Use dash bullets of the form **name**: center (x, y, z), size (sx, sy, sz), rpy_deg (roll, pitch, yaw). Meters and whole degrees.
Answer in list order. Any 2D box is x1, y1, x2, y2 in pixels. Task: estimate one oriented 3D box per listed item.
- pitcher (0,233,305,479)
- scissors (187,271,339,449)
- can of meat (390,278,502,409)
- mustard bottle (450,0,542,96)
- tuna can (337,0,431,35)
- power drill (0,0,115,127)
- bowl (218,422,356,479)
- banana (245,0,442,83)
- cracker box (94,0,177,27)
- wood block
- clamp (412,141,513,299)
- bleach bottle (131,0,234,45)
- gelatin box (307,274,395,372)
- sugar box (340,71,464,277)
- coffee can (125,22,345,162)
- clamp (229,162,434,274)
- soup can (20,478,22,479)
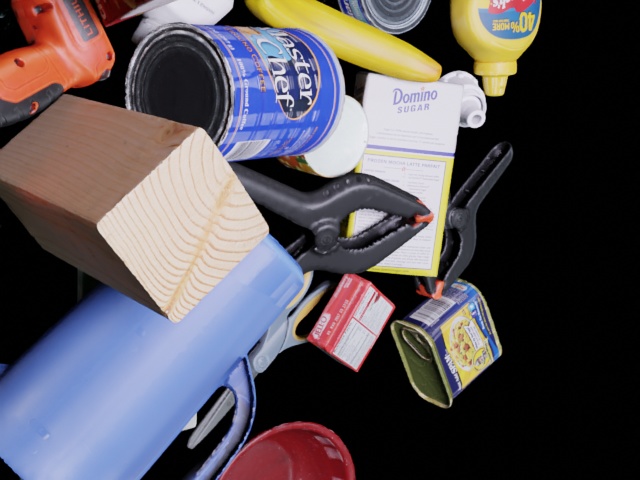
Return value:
- **pitcher**: center (-0.120, 0.087, 0.789), size (0.243, 0.145, 0.149), rpy_deg (-46, 133, -5)
- **scissors**: center (-0.056, 0.087, 0.939), size (0.201, 0.016, 0.096), rpy_deg (-37, 119, -25)
- **can of meat**: center (0.127, 0.100, 1.054), size (0.083, 0.058, 0.102), rpy_deg (-37, 122, -26)
- **mustard bottle**: center (0.164, -0.230, 0.992), size (0.096, 0.058, 0.192), rpy_deg (-12, 110, -35)
- **tuna can**: center (0.057, -0.222, 0.931), size (0.085, 0.034, 0.086), rpy_deg (-10, 108, -34)
- **power drill**: center (-0.231, -0.125, 0.695), size (0.187, 0.057, 0.184), rpy_deg (-49, 128, -39)
- **bowl**: center (-0.047, 0.232, 0.962), size (0.161, 0.055, 0.162), rpy_deg (-11, 108, -34)
- **banana**: center (0.010, -0.172, 0.884), size (0.197, 0.070, 0.037), rpy_deg (18, 105, -32)
- **cracker box**: center (-0.061, -0.201, 0.672), size (0.164, 0.214, 0.072), rpy_deg (-24, 104, -14)
- **wood block**: center (-0.140, -0.029, 0.728), size (0.090, 0.206, 0.090), rpy_deg (-45, 124, -19)
- **clamp**: center (0.132, -0.029, 1.035), size (0.120, 0.039, 0.171), rpy_deg (1, 102, -28)
- **bleach bottle**: center (-0.079, -0.258, 0.805), size (0.102, 0.068, 0.251), rpy_deg (29, 87, -35)
- **gelatin box**: center (0.029, 0.075, 0.970), size (0.073, 0.030, 0.089), rpy_deg (-60, 154, -6)
- **sugar box**: center (0.069, -0.059, 0.962), size (0.093, 0.048, 0.176), rpy_deg (5, 98, -15)
- **coffee can**: center (-0.061, -0.110, 0.805), size (0.140, 0.103, 0.103), rpy_deg (-13, 111, -54)
- **clamp**: center (-0.006, 0.001, 0.903), size (0.209, 0.036, 0.165), rpy_deg (-4, 121, -21)
- **soup can**: center (-0.190, 0.225, 0.847), size (0.102, 0.069, 0.068), rpy_deg (23, 88, -38)
